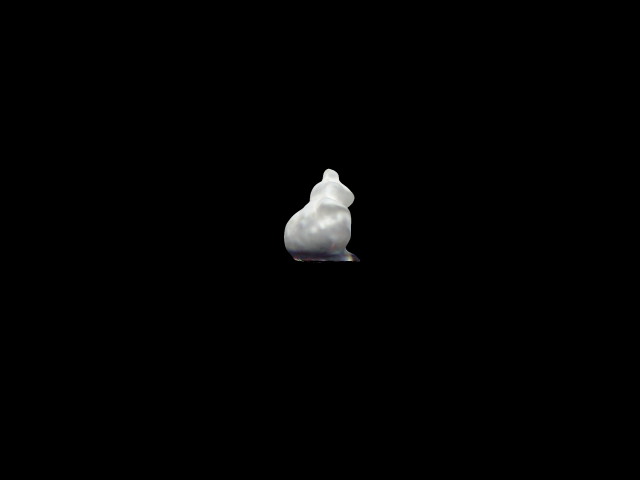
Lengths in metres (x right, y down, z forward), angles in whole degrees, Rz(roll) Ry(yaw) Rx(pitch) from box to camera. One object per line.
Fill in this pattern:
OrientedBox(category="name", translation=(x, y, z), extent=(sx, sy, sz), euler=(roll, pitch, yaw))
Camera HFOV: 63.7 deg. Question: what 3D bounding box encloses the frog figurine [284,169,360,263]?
OrientedBox(category="frog figurine", translation=(0.003, -0.043, 0.850), extent=(0.123, 0.160, 0.136), euler=(2, -6, -18))
